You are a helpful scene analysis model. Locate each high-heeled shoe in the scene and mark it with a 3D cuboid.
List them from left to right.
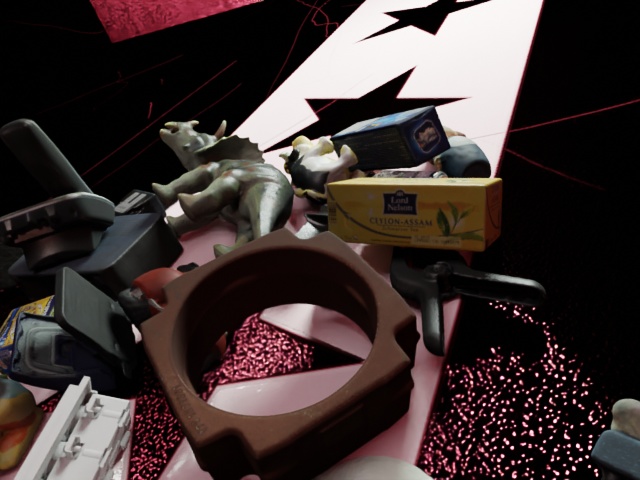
[{"bbox_3d":[-0.542,0.050,0.911,0.249,0.086,0.145,-12,-3,-18],"label":"high-heeled shoe"}]

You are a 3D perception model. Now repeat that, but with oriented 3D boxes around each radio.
[{"bbox_3d":[-0.330,0.031,0.784,0.230,0.073,0.131,-4,37,28],"label":"radio"}]

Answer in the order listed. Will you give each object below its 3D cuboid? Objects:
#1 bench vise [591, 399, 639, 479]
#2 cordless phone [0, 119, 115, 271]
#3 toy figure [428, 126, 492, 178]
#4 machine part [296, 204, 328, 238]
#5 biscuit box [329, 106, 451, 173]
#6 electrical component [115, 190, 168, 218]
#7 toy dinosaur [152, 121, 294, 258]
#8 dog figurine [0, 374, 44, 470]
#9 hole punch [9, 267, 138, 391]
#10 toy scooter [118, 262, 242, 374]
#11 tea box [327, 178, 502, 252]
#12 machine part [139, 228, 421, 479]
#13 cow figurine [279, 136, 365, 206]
[{"bbox_3d":[0.118,0.185,0.229,0.240,0.128,0.224,-56,24,-16],"label":"bench vise"},{"bbox_3d":[-0.378,-0.061,0.706,0.147,0.184,0.089,-16,38,12],"label":"cordless phone"},{"bbox_3d":[0.176,-0.117,0.718,0.057,0.064,0.155,-62,25,22],"label":"toy figure"},{"bbox_3d":[-0.001,-0.002,0.669,0.084,0.039,0.139,15,46,34],"label":"machine part"},{"bbox_3d":[0.088,-0.133,0.736,0.059,0.062,0.203,-32,17,-18],"label":"biscuit box"},{"bbox_3d":[-0.298,-0.055,0.913,0.075,0.047,0.119,17,51,43],"label":"electrical component"},{"bbox_3d":[-0.112,-0.066,0.761,0.192,0.131,0.405,-37,40,-21],"label":"toy dinosaur"},{"bbox_3d":[-0.382,0.159,0.490,0.109,0.218,0.191,-6,36,18],"label":"dog figurine"},{"bbox_3d":[-0.271,0.111,0.596,0.092,0.115,0.142,-43,36,0],"label":"hole punch"},{"bbox_3d":[-0.139,0.070,0.611,0.135,0.075,0.184,-39,39,-24],"label":"toy scooter"},{"bbox_3d":[0.103,-0.032,0.582,0.170,0.068,0.098,2,11,26],"label":"tea box"},{"bbox_3d":[-0.033,0.094,0.464,0.201,0.087,0.202,-27,47,-19],"label":"machine part"},{"bbox_3d":[-0.013,-0.101,0.798,0.098,0.068,0.168,-38,34,-13],"label":"cow figurine"}]
